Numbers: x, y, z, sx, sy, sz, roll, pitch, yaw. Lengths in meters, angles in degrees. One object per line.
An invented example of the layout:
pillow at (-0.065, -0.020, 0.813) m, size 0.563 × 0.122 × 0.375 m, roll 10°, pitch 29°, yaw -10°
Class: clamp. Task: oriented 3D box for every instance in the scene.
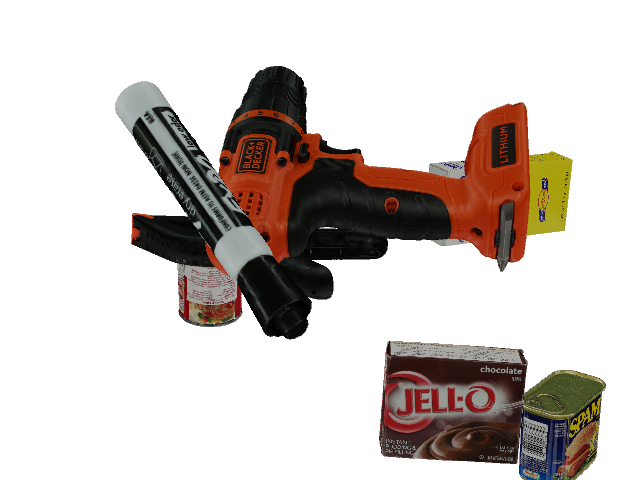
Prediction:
clamp at (-0.060, 0.007, 0.856) m, size 0.210 × 0.036 × 0.164 m, roll 7°, pitch 12°, yaw 11°

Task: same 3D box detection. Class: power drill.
power drill at (0.031, -0.047, 0.652) m, size 0.188 × 0.057 × 0.184 m, roll 0°, pitch 43°, yaw 8°

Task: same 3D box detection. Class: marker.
marker at (-0.039, -0.012, 0.380) m, size 0.020 × 0.020 × 0.121 m, roll 0°, pitch 44°, yaw -47°

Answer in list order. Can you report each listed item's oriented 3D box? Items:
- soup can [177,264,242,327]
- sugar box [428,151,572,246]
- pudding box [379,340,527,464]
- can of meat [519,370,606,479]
soup can at (-0.116, 0.030, 1.121) m, size 0.068 × 0.102 × 0.068 m, roll 2°, pitch 23°, yaw -1°
sugar box at (0.210, -0.050, 1.257) m, size 0.176 × 0.093 × 0.048 m, roll -9°, pitch 21°, yaw -26°
pudding box at (0.107, 0.131, 0.865) m, size 0.113 × 0.090 × 0.039 m, roll 2°, pitch 19°, yaw 1°
can of meat at (0.237, 0.187, 1.053) m, size 0.058 × 0.084 × 0.101 m, roll 14°, pitch 23°, yaw 36°
